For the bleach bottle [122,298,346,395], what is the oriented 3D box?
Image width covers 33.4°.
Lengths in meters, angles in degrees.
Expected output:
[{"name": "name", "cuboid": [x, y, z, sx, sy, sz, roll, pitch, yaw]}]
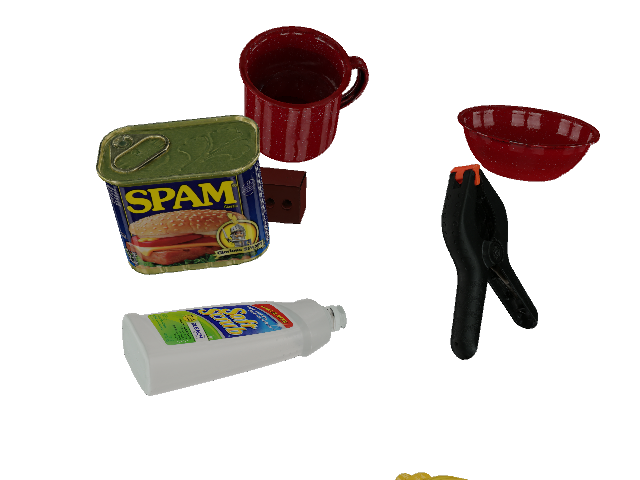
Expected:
[{"name": "bleach bottle", "cuboid": [-0.092, 0.107, 1.221, 0.250, 0.068, 0.103, -10, 33, -23]}]

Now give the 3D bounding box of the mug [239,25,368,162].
[{"name": "mug", "cuboid": [-0.013, -0.125, 0.912, 0.117, 0.093, 0.081, -21, -30, -19]}]

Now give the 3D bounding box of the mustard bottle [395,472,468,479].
[{"name": "mustard bottle", "cuboid": [0.125, 0.249, 0.902, 0.096, 0.058, 0.192, -18, 27, -28]}]

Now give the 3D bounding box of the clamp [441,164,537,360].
[{"name": "clamp", "cuboid": [0.140, 0.021, 0.958, 0.039, 0.171, 0.120, -12, 12, 39]}]

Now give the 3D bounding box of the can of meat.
[{"name": "can of meat", "cuboid": [-0.085, -0.028, 0.691, 0.102, 0.084, 0.057, -6, 43, 1]}]

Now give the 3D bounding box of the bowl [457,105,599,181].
[{"name": "bowl", "cuboid": [0.234, -0.108, 1.223, 0.162, 0.055, 0.162, 5, 23, -2]}]

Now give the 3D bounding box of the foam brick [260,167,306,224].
[{"name": "foam brick", "cuboid": [-0.059, -0.057, 1.344, 0.078, 0.053, 0.051, 5, 28, 8]}]
